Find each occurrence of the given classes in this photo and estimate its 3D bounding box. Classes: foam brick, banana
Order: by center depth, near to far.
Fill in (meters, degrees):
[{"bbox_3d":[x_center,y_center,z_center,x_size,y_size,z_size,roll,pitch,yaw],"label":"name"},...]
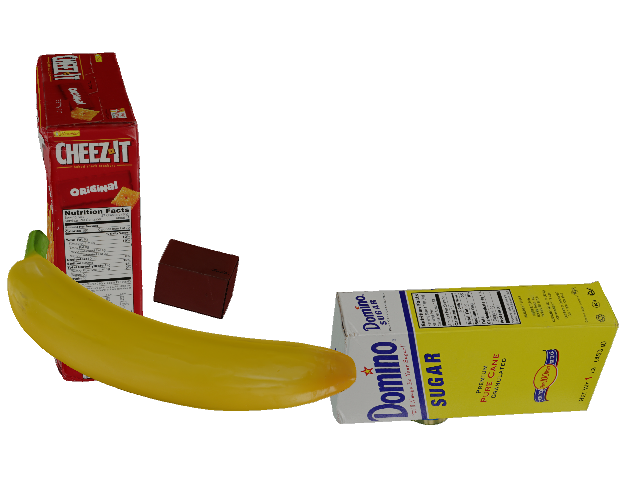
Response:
[{"bbox_3d":[-0.082,0.046,0.524,0.198,0.069,0.037,22,-37,16],"label":"banana"},{"bbox_3d":[-0.131,0.041,1.127,0.078,0.051,0.053,15,31,2],"label":"foam brick"}]

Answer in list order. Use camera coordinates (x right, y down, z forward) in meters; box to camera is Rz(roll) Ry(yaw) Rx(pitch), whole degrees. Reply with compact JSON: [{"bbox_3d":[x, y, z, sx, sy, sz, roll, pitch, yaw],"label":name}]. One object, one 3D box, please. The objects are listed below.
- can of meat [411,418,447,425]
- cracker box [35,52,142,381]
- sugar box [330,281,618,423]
[{"bbox_3d":[0.107,0.112,1.003,0.058,0.084,0.101,11,29,27],"label":"can of meat"},{"bbox_3d":[-0.184,-0.021,0.842,0.072,0.214,0.164,-5,28,-15],"label":"cracker box"},{"bbox_3d":[0.096,0.075,0.700,0.176,0.093,0.048,-4,44,-8],"label":"sugar box"}]
